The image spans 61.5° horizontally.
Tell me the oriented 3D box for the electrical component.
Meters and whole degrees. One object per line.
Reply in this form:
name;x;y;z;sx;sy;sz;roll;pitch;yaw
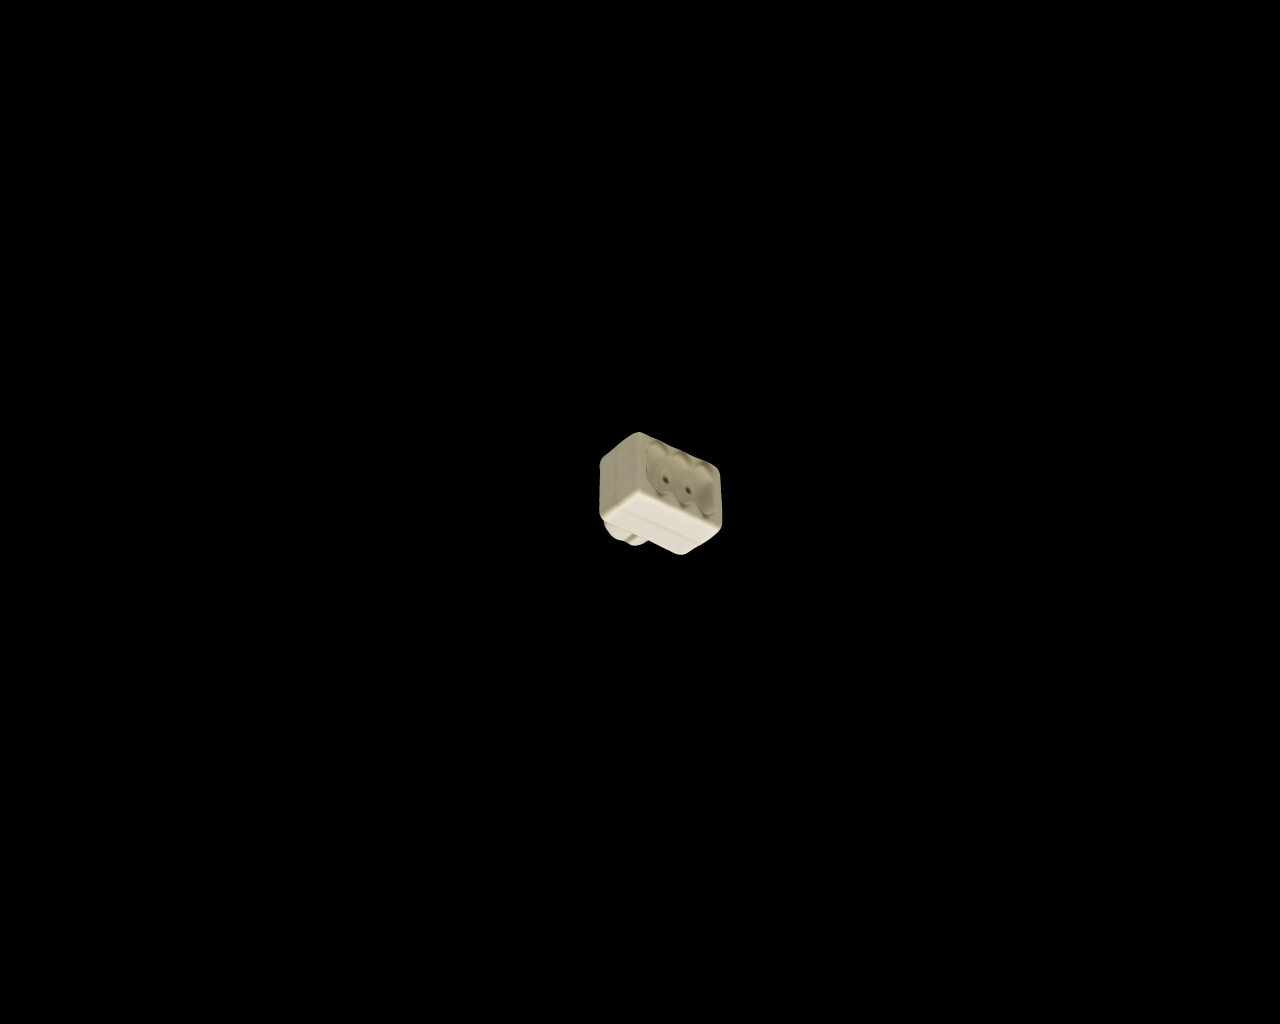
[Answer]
electrical component;0.001;-0.003;0.650;0.066;0.047;0.076;24;-41;-31
